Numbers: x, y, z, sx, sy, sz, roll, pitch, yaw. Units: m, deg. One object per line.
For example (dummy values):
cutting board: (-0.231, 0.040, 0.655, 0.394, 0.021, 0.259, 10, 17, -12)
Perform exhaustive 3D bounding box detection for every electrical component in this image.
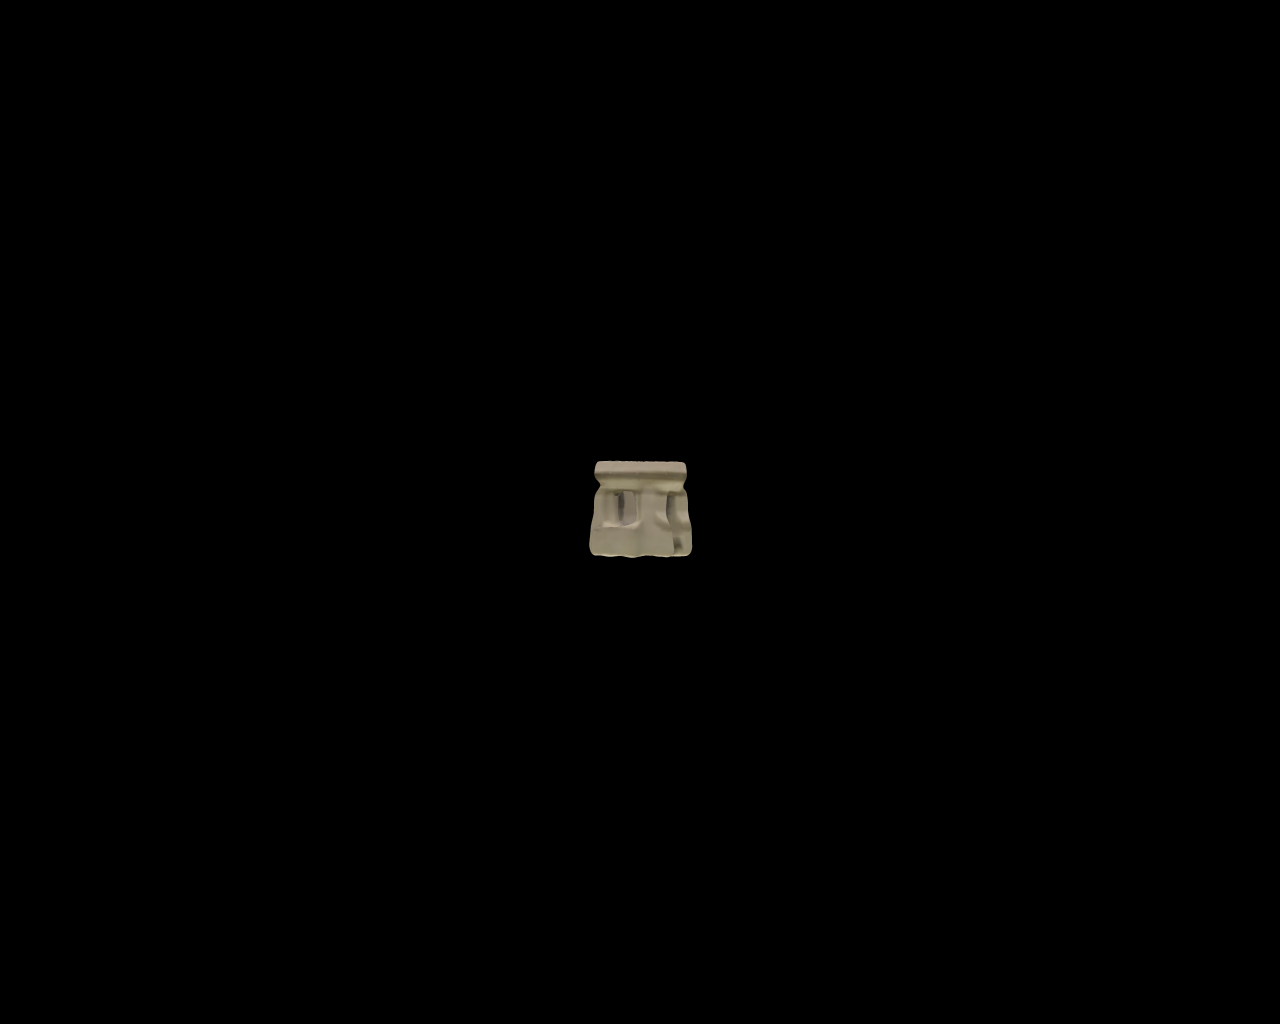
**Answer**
electrical component: (0.001, -0.003, 0.650, 0.058, 0.057, 0.078, 0, 0, 32)
